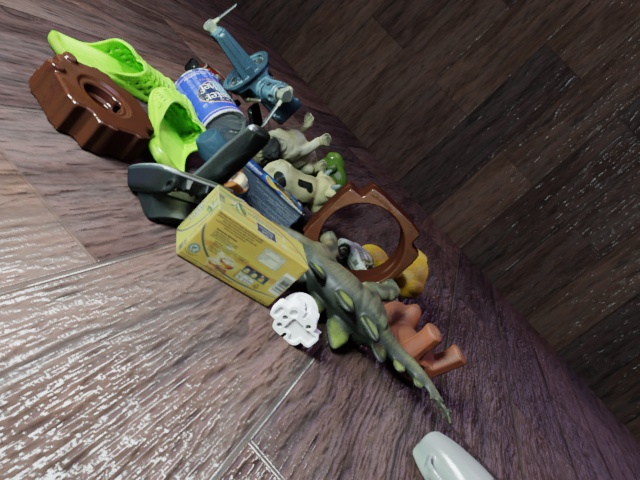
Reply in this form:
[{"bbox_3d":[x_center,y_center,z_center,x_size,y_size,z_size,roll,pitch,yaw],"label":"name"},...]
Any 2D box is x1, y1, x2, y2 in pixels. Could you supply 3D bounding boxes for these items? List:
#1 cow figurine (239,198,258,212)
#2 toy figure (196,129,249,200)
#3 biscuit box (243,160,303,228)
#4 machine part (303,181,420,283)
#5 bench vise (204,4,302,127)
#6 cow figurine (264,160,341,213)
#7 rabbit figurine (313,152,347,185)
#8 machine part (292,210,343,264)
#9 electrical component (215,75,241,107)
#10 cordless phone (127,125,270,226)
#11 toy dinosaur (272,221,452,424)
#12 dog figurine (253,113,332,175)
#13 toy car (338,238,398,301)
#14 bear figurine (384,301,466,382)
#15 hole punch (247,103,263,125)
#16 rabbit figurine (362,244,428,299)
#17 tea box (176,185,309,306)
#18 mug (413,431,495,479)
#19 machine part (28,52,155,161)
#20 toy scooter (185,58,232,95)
[{"bbox_3d":[-0.102,-0.001,0.885,0.167,0.068,0.098,44,11,-10],"label":"cow figurine"},{"bbox_3d":[-0.165,-0.121,0.948,0.064,0.058,0.154,-56,137,-32],"label":"toy figure"},{"bbox_3d":[-0.126,-0.104,1.059,0.202,0.063,0.059,42,16,-16],"label":"biscuit box"},{"bbox_3d":[0.082,-0.002,1.084,0.201,0.201,0.087,43,15,-10],"label":"machine part"},{"bbox_3d":[-0.149,-0.351,1.118,0.240,0.129,0.224,49,3,-35],"label":"bench vise"},{"bbox_3d":[-0.043,-0.115,1.172,0.194,0.127,0.086,26,30,-43],"label":"cow figurine"},{"bbox_3d":[-0.017,-0.169,1.390,0.170,0.121,0.159,37,37,-44],"label":"rabbit figurine"},{"bbox_3d":[-0.002,-0.004,1.168,0.138,0.039,0.084,41,23,-22],"label":"machine part"},{"bbox_3d":[-0.221,-0.334,1.227,0.102,0.045,0.078,53,31,-40],"label":"electrical component"},{"bbox_3d":[-0.165,-0.105,0.764,0.146,0.184,0.089,19,37,-57],"label":"cordless phone"},{"bbox_3d":[0.058,0.118,0.938,0.472,0.105,0.198,40,23,10],"label":"toy dinosaur"},{"bbox_3d":[-0.089,-0.188,1.218,0.190,0.172,0.121,-23,51,-28],"label":"dog figurine"},{"bbox_3d":[0.104,0.071,1.216,0.073,0.056,0.202,23,29,-52],"label":"toy car"},{"bbox_3d":[0.183,0.178,1.053,0.120,0.132,0.196,43,23,-26],"label":"bear figurine"},{"bbox_3d":[-0.178,-0.249,1.254,0.142,0.092,0.115,-89,166,-70],"label":"hole punch"},{"bbox_3d":[0.167,0.077,1.311,0.173,0.121,0.162,31,28,-2],"label":"rabbit figurine"},{"bbox_3d":[-0.111,0.012,0.775,0.169,0.098,0.068,38,19,-31],"label":"tea box"},{"bbox_3d":[0.182,0.337,0.784,0.109,0.080,0.107,16,22,-49],"label":"mug"},{"bbox_3d":[-0.330,-0.195,0.793,0.179,0.056,0.179,42,17,-17],"label":"machine part"},{"bbox_3d":[-0.267,-0.378,1.326,0.135,0.075,0.184,37,15,-30],"label":"toy scooter"}]
